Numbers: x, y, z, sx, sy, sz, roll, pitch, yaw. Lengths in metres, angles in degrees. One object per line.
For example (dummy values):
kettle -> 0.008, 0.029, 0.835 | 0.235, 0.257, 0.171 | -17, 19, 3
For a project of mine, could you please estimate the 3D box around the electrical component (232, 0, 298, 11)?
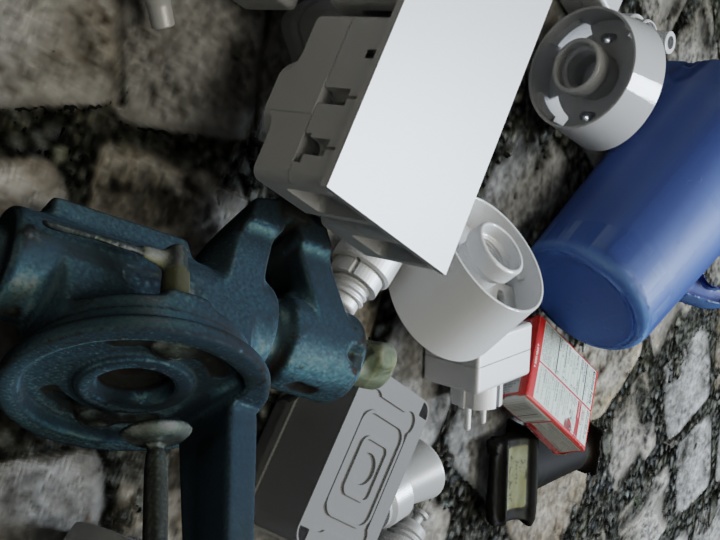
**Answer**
electrical component -> -0.045, -0.164, 0.532 | 0.066, 0.077, 0.047 | 26, 80, -49

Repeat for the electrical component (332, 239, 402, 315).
electrical component -> 0.000, 0.000, 0.654 | 0.078, 0.040, 0.040 | -58, 136, -22

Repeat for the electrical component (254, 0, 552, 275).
electrical component -> 0.027, -0.107, 0.551 | 0.105, 0.060, 0.186 | 34, 74, -48

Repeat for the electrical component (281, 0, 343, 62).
electrical component -> 0.016, -0.135, 0.625 | 0.113, 0.057, 0.078 | -42, 129, -34

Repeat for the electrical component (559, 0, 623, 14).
electrical component -> 0.176, -0.223, 0.773 | 0.083, 0.076, 0.047 | 40, 70, -46

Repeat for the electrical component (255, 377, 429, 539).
electrical component -> -0.017, 0.112, 0.649 | 0.078, 0.057, 0.113 | 39, 70, -46

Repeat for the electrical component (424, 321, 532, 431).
electrical component -> 0.083, 0.075, 0.763 | 0.066, 0.047, 0.076 | -13, 109, -47

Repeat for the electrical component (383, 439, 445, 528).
electrical component -> 0.023, 0.141, 0.712 | 0.055, 0.045, 0.045 | -22, 116, -44

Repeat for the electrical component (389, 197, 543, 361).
electrical component -> 0.070, 0.003, 0.702 | 0.099, 0.064, 0.099 | 30, 40, -28

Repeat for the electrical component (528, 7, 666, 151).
electrical component -> 0.172, -0.138, 0.777 | 0.064, 0.099, 0.099 | 14, 88, -43

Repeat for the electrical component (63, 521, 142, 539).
electrical component -> -0.114, 0.167, 0.525 | 0.099, 0.099, 0.064 | 53, 54, -42

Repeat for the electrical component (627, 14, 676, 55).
electrical component -> 0.213, -0.178, 0.837 | 0.048, 0.062, 0.048 | -15, 111, -46

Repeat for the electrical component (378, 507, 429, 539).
electrical component -> 0.021, 0.194, 0.727 | 0.078, 0.040, 0.040 | -51, 133, -28

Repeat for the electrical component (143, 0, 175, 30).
electrical component -> -0.099, -0.145, 0.508 | 0.035, 0.035, 0.061 | -32, 125, -40
